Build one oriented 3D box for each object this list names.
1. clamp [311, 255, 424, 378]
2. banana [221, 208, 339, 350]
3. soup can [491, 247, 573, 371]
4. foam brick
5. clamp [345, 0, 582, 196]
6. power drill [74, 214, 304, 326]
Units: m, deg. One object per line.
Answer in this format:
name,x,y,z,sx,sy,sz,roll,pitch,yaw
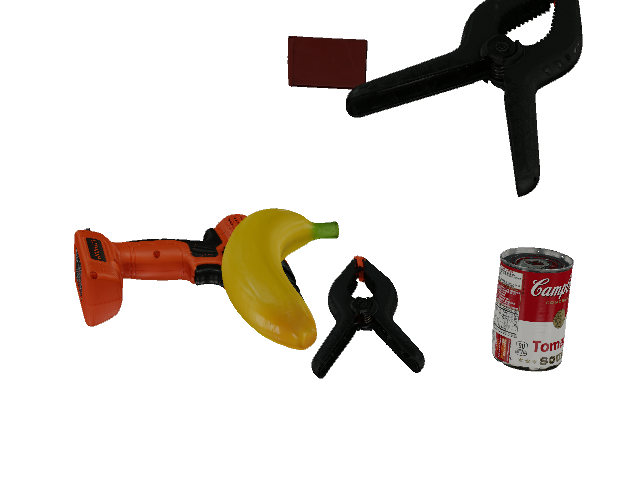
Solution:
clamp,0.059,0.087,1.190,0.120,0.171,0.039,7,-43,3
banana,-0.029,0.015,0.673,0.069,0.037,0.197,0,21,6
soup can,0.200,0.065,1.012,0.068,0.102,0.068,2,17,-1
foam brick,0.006,-0.182,1.094,0.078,0.051,0.053,2,11,-6
clamp,0.145,-0.129,0.821,0.165,0.209,0.036,37,-22,28
power drill,-0.119,0.034,0.951,0.187,0.057,0.185,-3,24,-20
